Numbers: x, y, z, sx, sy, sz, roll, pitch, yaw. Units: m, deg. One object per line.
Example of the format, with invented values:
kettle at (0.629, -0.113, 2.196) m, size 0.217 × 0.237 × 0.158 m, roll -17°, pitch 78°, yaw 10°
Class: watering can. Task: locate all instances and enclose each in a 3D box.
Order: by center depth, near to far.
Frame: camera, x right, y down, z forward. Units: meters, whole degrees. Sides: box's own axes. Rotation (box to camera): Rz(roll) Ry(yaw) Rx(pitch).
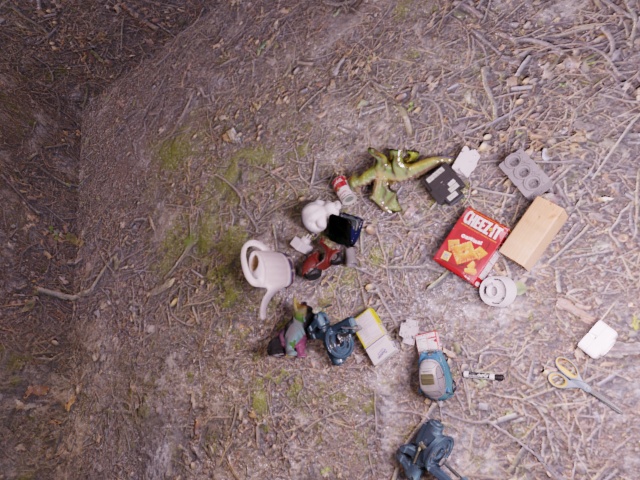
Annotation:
watering can at (-0.195, 0.151, 2.004) m, size 0.102 × 0.224 × 0.354 m, roll -44°, pitch 53°, yaw 38°

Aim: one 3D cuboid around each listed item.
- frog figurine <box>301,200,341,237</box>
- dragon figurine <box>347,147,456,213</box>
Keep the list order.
frog figurine at (0.006, -0.102, 2.026) m, size 0.157 × 0.121 × 0.141 m, roll -31°, pitch 39°, yaw 35°
dragon figurine at (0.285, -0.220, 1.911) m, size 0.412 × 0.122 × 0.241 m, roll 13°, pitch 98°, yaw 27°
